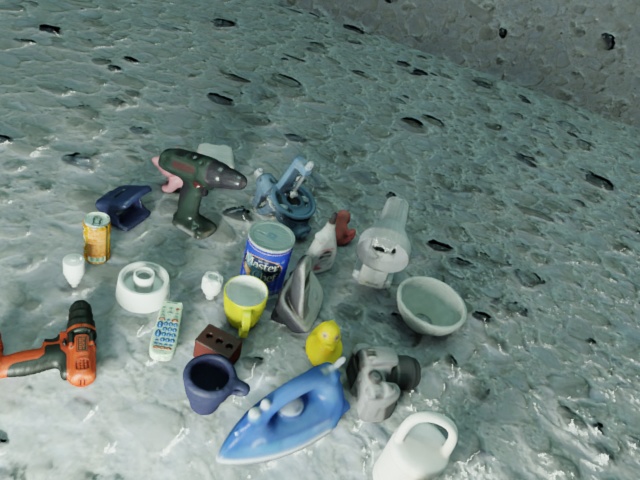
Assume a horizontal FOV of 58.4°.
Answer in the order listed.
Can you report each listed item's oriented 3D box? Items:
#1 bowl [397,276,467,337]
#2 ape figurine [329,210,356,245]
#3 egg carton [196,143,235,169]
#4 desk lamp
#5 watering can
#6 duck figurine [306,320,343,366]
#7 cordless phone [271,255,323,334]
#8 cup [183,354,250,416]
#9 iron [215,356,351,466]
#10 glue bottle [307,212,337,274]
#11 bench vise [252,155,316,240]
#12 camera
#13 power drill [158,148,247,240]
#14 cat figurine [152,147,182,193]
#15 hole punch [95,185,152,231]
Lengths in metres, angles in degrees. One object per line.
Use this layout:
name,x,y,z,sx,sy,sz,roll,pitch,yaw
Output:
bowl,0.246,0.164,1.313,0.167,0.075,0.167,11,38,-9
ape figurine,0.055,-0.037,1.470,0.076,0.092,0.077,-24,54,-41
egg carton,-0.286,-0.206,1.559,0.107,0.069,0.150,4,40,-17
desk lamp,0.147,0.014,1.344,0.118,0.213,0.203,19,38,2
watering can,0.164,0.357,0.947,0.101,0.194,0.172,5,39,-16
duck figurine,0.015,0.200,1.168,0.077,0.086,0.104,12,38,-7
cordless phone,-0.031,0.090,1.204,0.094,0.185,0.147,20,38,3
cup,-0.183,0.265,1.001,0.118,0.095,0.091,17,38,-2
iron,-0.058,0.288,0.986,0.259,0.141,0.118,-19,51,-38
glue bottle,0.012,0.005,1.335,0.078,0.173,0.037,-16,49,-36
bench vise,-0.093,-0.129,1.420,0.207,0.220,0.122,28,39,13
camera,0.133,0.267,1.120,0.137,0.101,0.143,4,40,-17
power drill,-0.277,-0.109,1.331,0.229,0.208,0.076,29,39,14
cat figurine,-0.358,-0.176,1.454,0.128,0.118,0.067,16,38,-2
hole punch,-0.457,-0.088,1.328,0.101,0.091,0.109,25,38,9
